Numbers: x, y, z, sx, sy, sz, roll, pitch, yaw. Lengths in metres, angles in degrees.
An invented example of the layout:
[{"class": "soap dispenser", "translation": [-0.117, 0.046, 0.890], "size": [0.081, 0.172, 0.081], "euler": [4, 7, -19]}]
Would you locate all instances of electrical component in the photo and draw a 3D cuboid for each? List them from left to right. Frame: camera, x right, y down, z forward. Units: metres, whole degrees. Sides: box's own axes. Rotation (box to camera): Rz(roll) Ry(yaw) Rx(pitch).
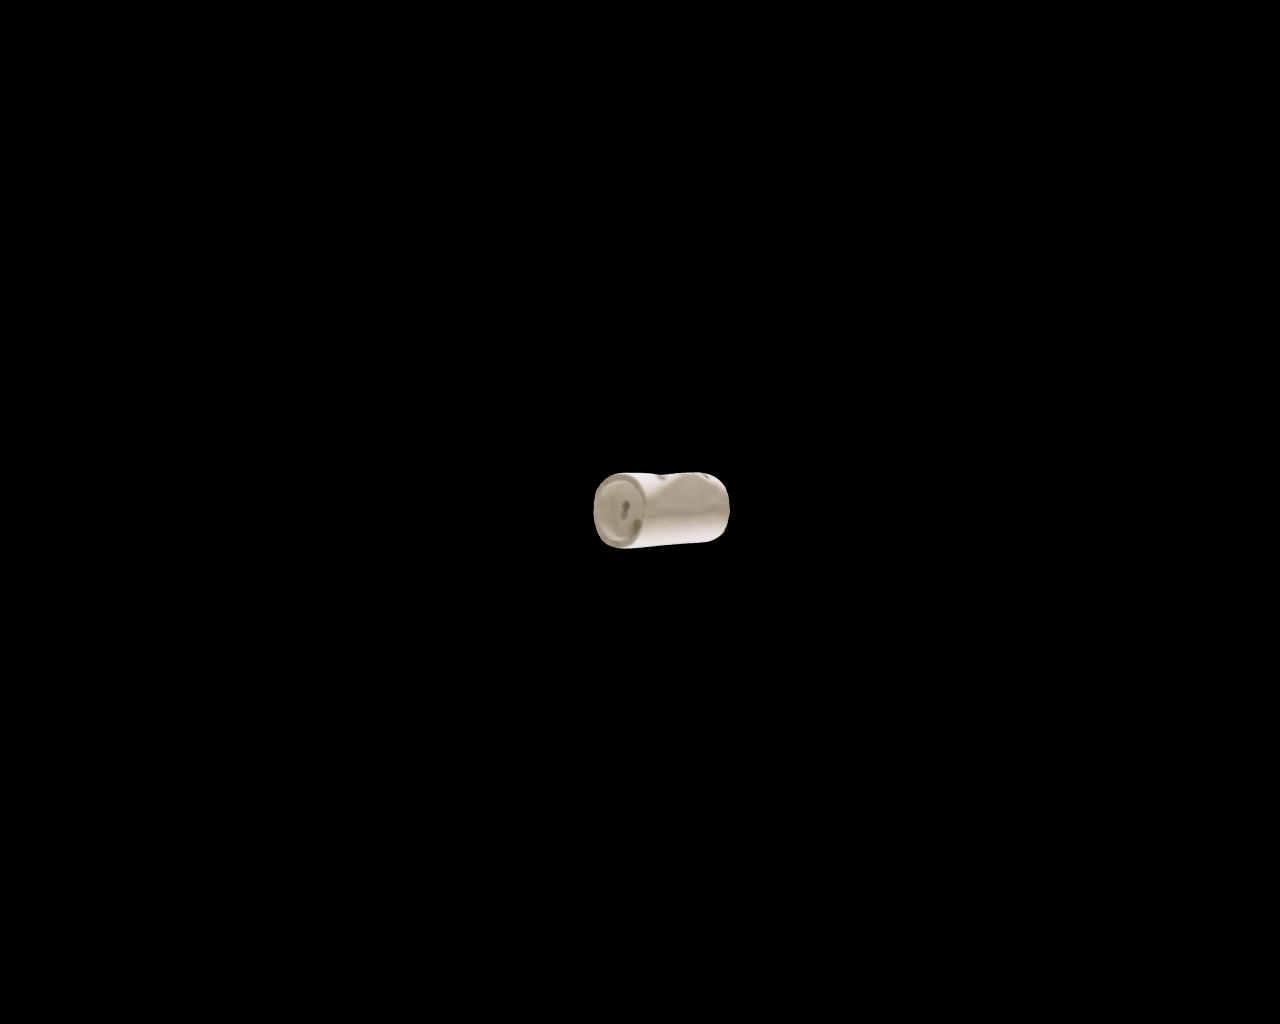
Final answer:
[{"class": "electrical component", "translation": [0.001, -0.003, 0.650], "size": [0.079, 0.044, 0.077], "euler": [2, 3, 43]}]
